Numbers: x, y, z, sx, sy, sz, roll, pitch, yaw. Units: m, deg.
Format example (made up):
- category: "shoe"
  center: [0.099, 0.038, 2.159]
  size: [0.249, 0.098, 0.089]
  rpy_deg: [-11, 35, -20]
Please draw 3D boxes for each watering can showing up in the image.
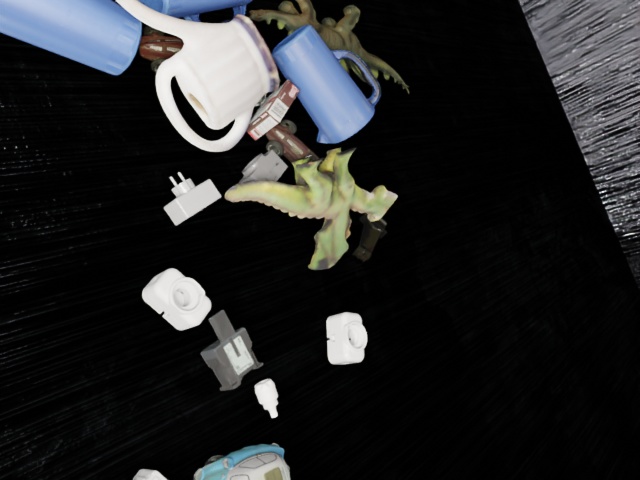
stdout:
- category: "watering can"
  center: [-0.194, -0.315, 0.892]
  size: [0.227, 0.105, 0.340]
  rpy_deg: [-42, 138, -19]

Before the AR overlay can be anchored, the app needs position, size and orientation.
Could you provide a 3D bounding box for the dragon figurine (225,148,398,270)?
- category: "dragon figurine"
  center: [0.003, -0.052, 1.030]
  size: [0.415, 0.122, 0.239]
  rpy_deg: [-25, 112, -35]
